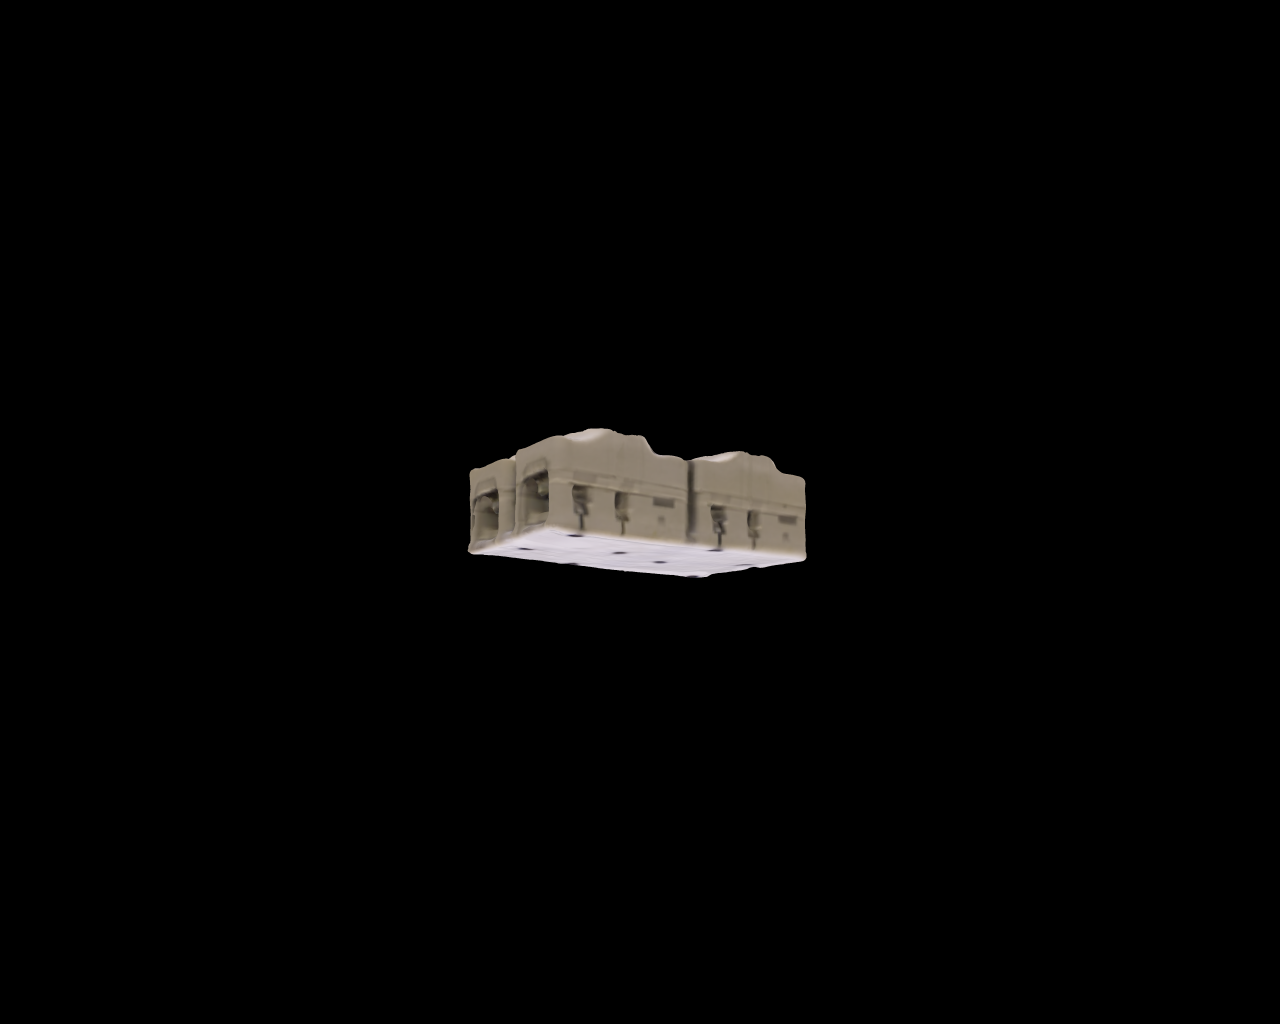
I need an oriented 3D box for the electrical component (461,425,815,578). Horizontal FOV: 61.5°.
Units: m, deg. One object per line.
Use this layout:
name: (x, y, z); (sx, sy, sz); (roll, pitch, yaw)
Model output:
electrical component: (0.001, -0.003, 0.650); (0.186, 0.060, 0.105); (8, -14, -35)
